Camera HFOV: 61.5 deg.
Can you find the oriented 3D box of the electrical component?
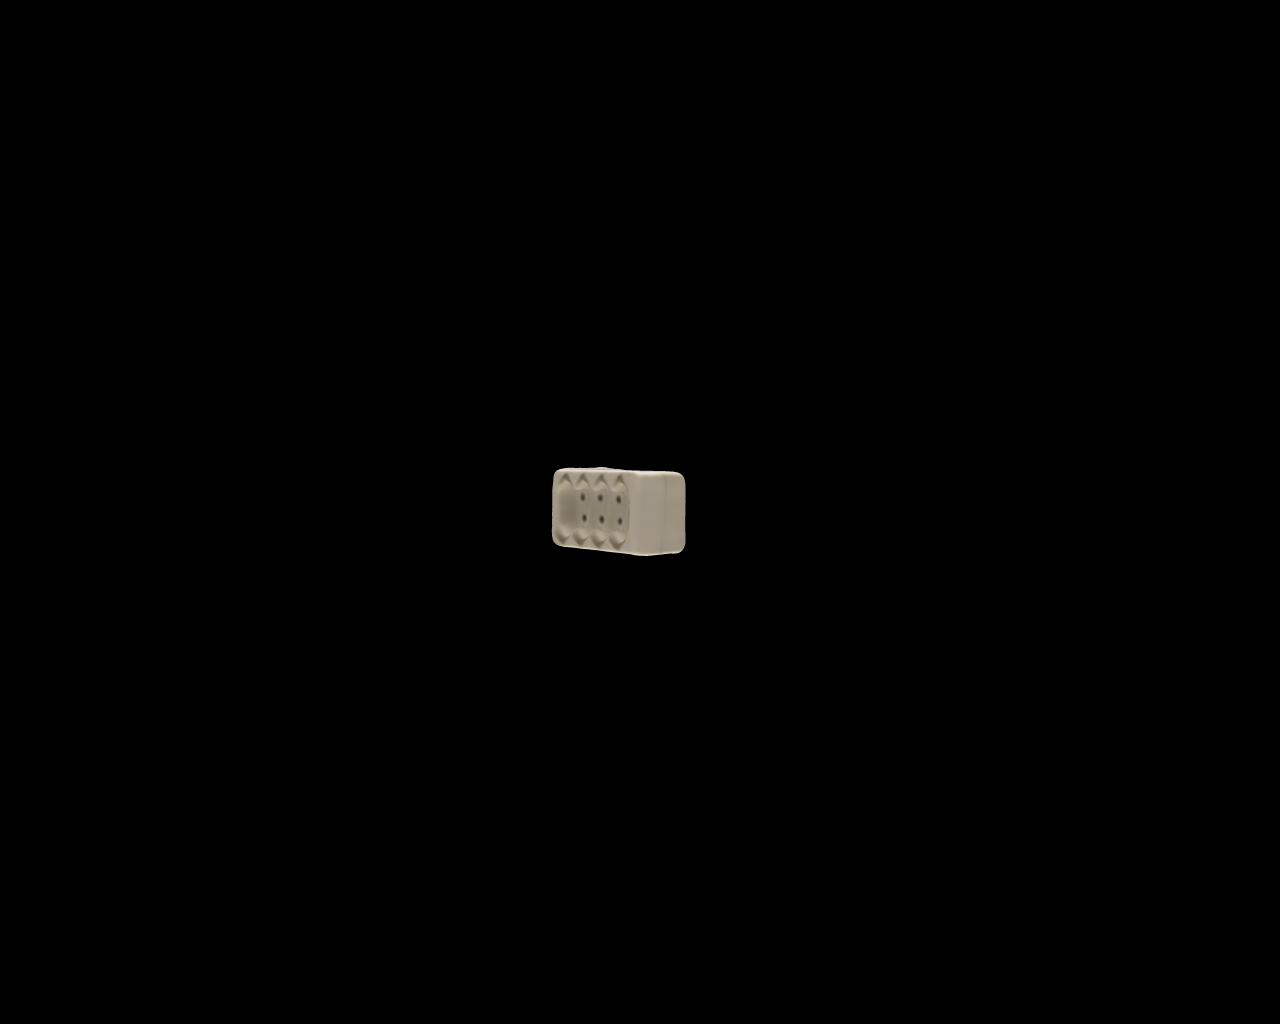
[{"bbox_3d":[0.001,-0.003,0.650,0.076,0.047,0.083,-4,6,-39],"label":"electrical component"}]
